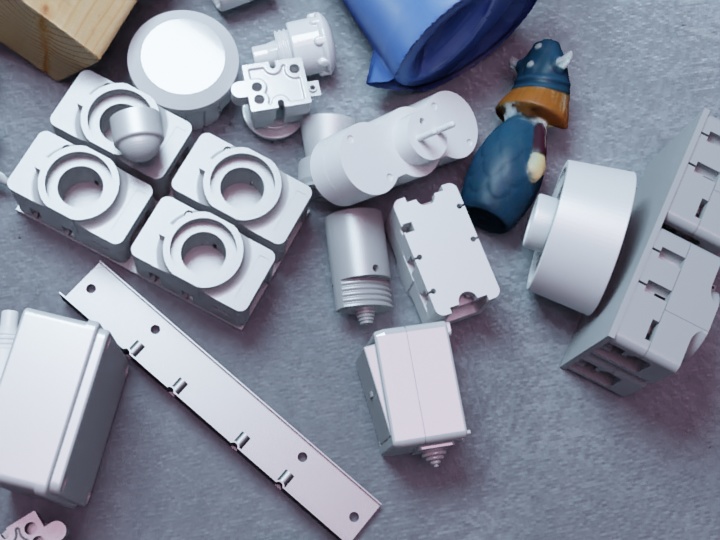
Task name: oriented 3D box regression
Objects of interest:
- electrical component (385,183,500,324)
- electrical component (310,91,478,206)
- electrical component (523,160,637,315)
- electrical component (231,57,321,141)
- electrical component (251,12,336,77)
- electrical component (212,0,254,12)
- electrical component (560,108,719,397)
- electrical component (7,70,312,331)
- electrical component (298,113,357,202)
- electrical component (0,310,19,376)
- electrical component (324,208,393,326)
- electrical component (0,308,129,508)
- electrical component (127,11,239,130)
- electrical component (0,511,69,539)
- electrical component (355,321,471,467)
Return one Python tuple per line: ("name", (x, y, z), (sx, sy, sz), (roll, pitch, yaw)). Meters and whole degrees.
("electrical component", (0.057, -0.008, 0.782), (0.050, 0.055, 0.089), (-19, 77, -12))
("electrical component", (0.037, -0.092, 0.769), (0.138, 0.074, 0.052), (-27, 97, -38))
("electrical component", (0.152, -0.027, 0.776), (0.060, 0.108, 0.108), (17, 72, 5))
("electrical component", (-0.063, -0.126, 0.802), (0.066, 0.055, 0.048), (-11, 75, -10))
("electrical component", (-0.051, -0.168, 0.822), (0.062, 0.048, 0.048), (-13, 76, -3))
("electrical component", (-0.096, -0.231, 0.830), (0.047, 0.055, 0.055), (-27, 79, -10))
("electrical component", (0.222, -0.007, 0.778), (0.060, 0.105, 0.186), (27, 72, 1))
("electrical component", (-0.140, -0.051, 0.767), (0.186, 0.060, 0.105), (28, 72, 1))
("electrical component", (-0.023, -0.083, 0.800), (0.045, 0.045, 0.055), (4, 74, -6))
("electrical component", (-0.242, 0.058, 0.736), (0.035, 0.035, 0.061), (2, 71, -7))
("electrical component", (0.000, 0.000, 0.779), (0.043, 0.043, 0.081), (-5, 75, -9))
("electrical component", (-0.196, 0.092, 0.693), (0.056, 0.108, 0.108), (14, 73, 0))
("electrical component", (-0.131, -0.147, 0.801), (0.080, 0.051, 0.080), (2, 74, -7))
("electrical component", (-0.216, 0.184, 0.691), (0.066, 0.055, 0.048), (-31, 80, -15))
("electrical component", (0.035, 0.090, 0.748), (0.061, 0.061, 0.096), (-7, 75, -9))
